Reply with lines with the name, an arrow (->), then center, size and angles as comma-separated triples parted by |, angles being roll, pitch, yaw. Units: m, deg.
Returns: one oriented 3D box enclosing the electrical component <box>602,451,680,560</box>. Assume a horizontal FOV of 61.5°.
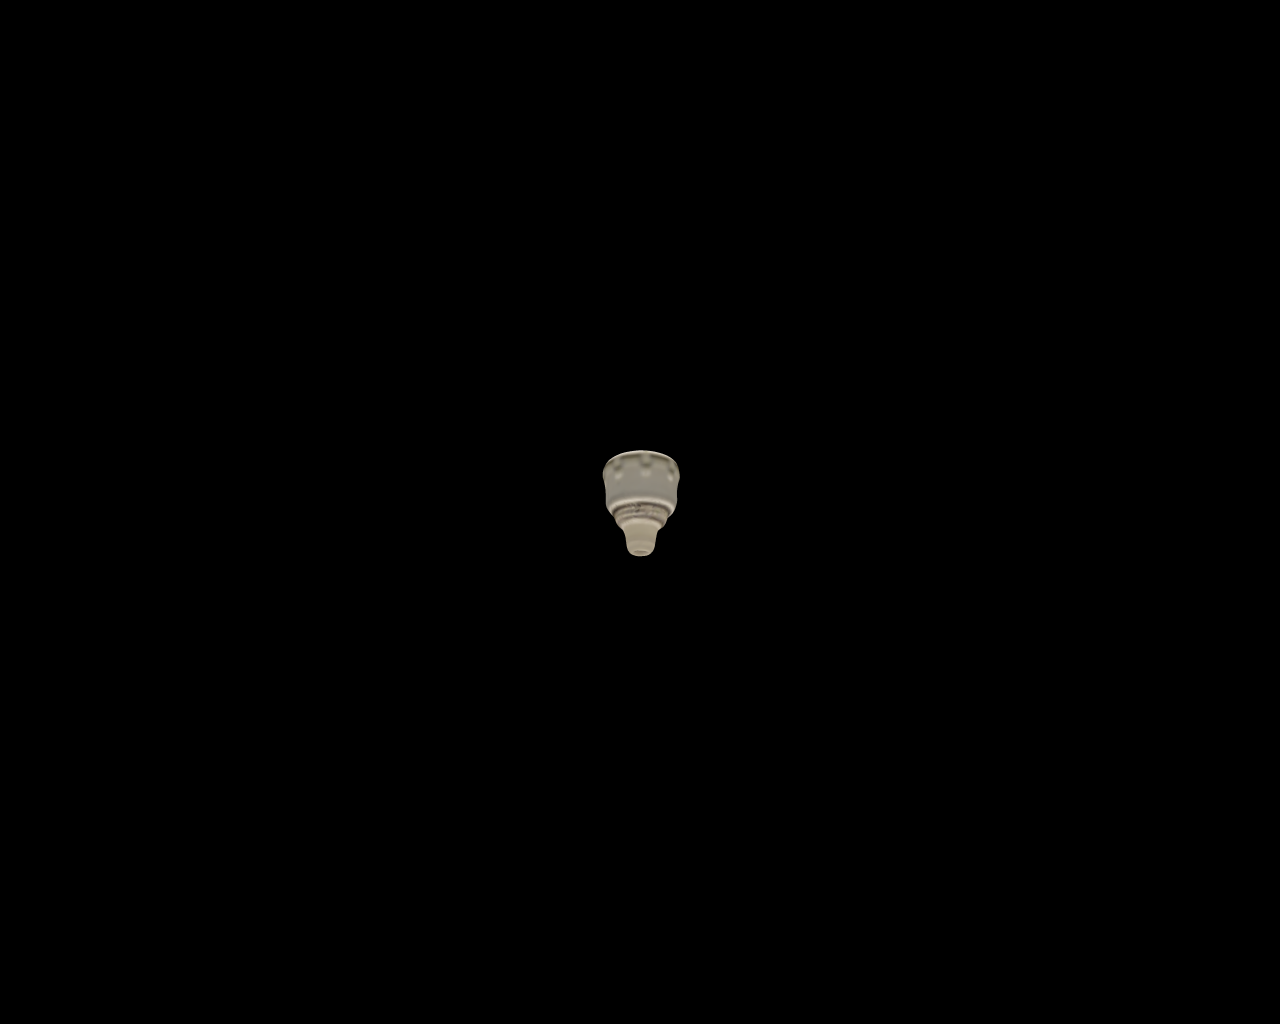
electrical component -> 0.001, -0.003, 0.650 | 0.048, 0.062, 0.048 | 0, -23, 0
